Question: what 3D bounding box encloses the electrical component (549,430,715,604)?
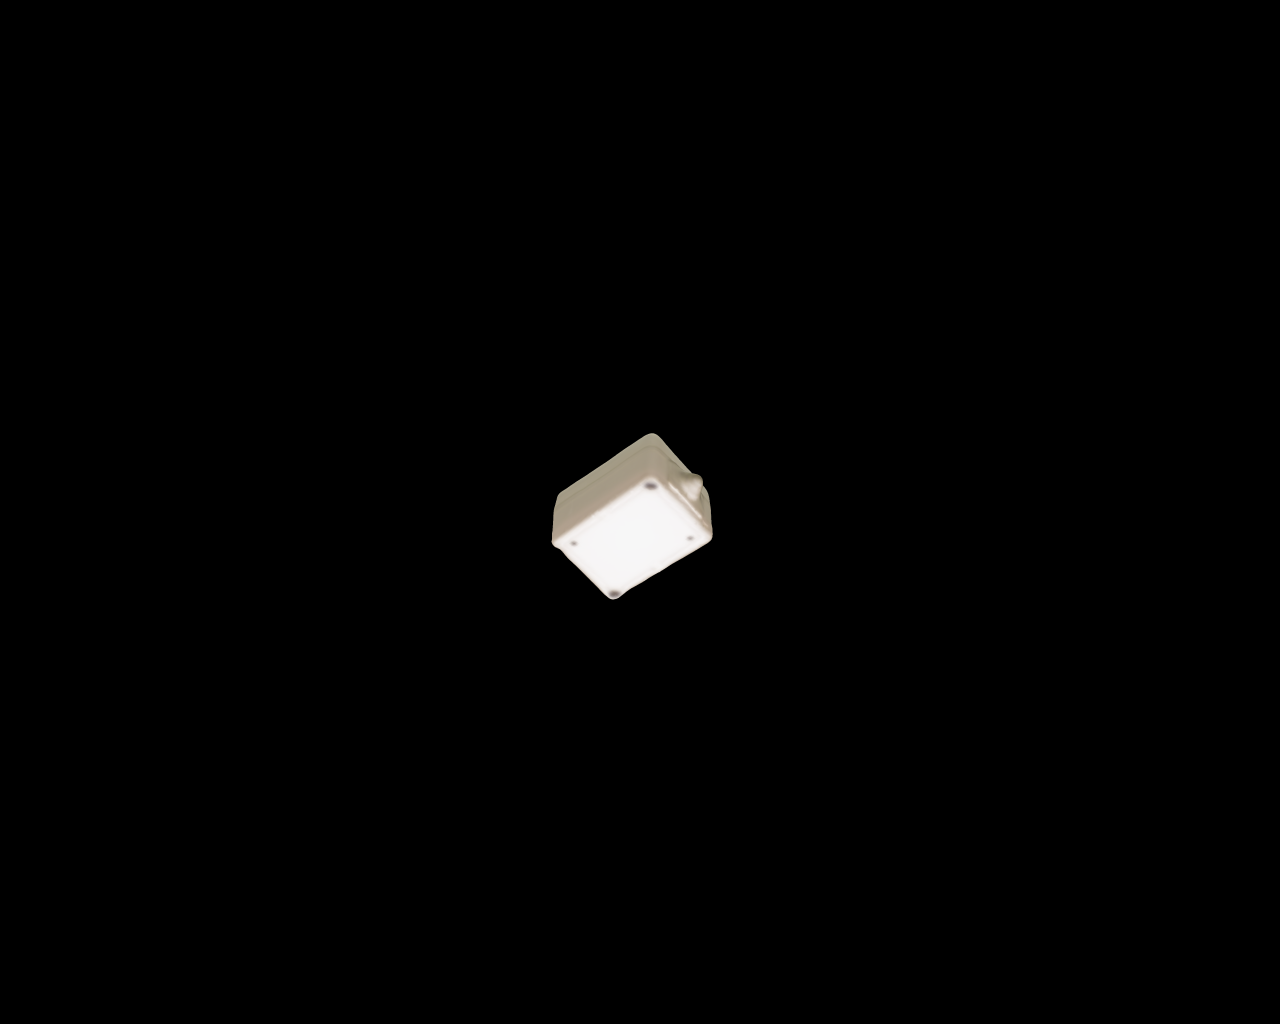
[{"bbox_3d":[0.001,-0.003,0.650,0.096,0.061,0.061,-33,29,21],"label":"electrical component"}]
